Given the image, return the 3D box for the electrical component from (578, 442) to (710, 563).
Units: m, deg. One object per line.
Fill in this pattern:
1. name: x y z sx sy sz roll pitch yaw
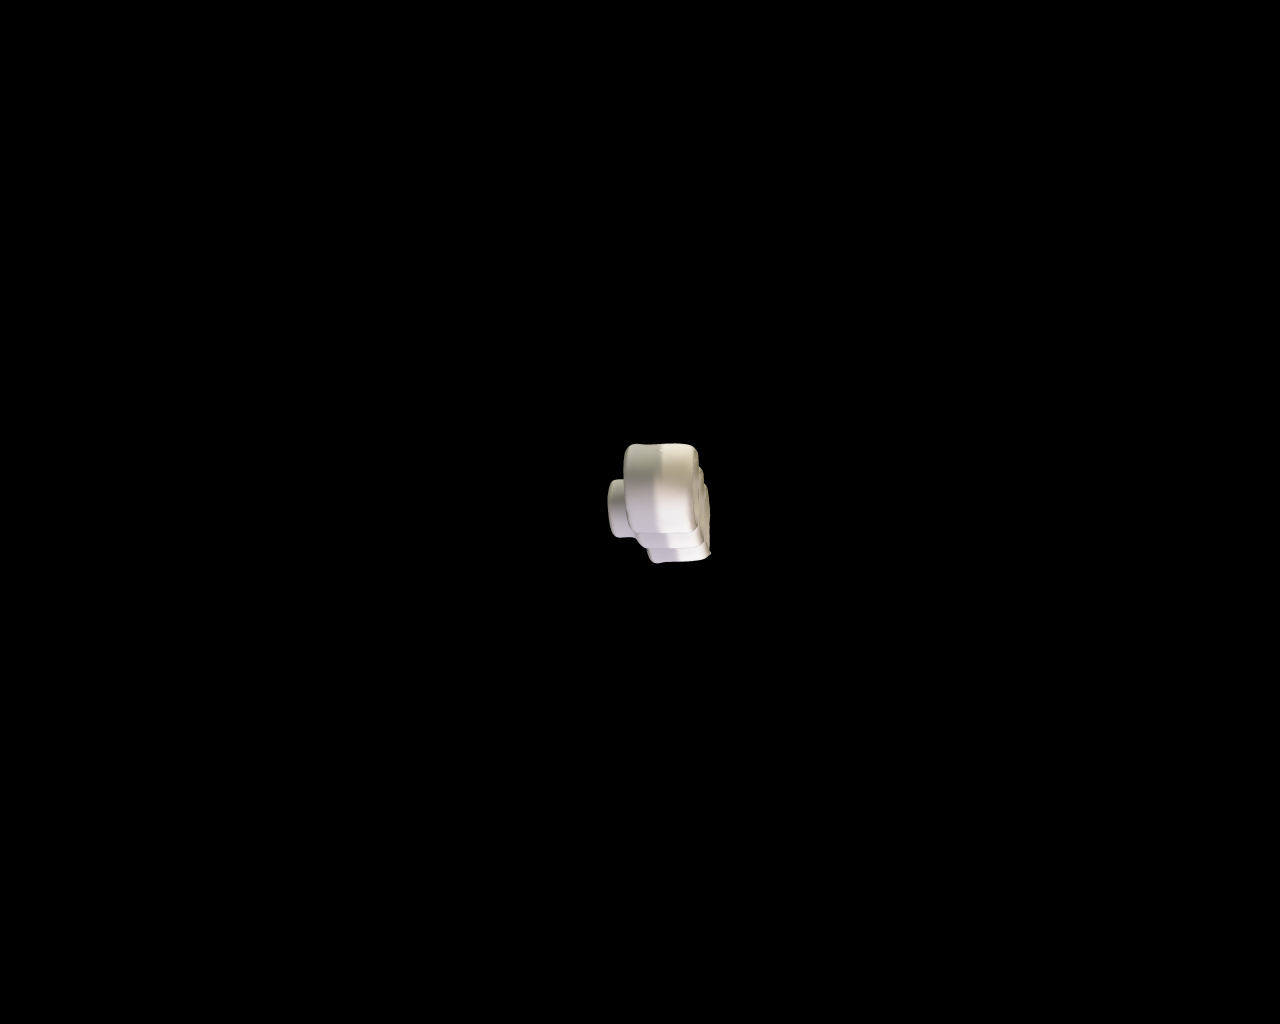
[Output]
1. electrical component: 0.001 -0.003 0.650 0.074 0.052 0.138 -2 -13 7
